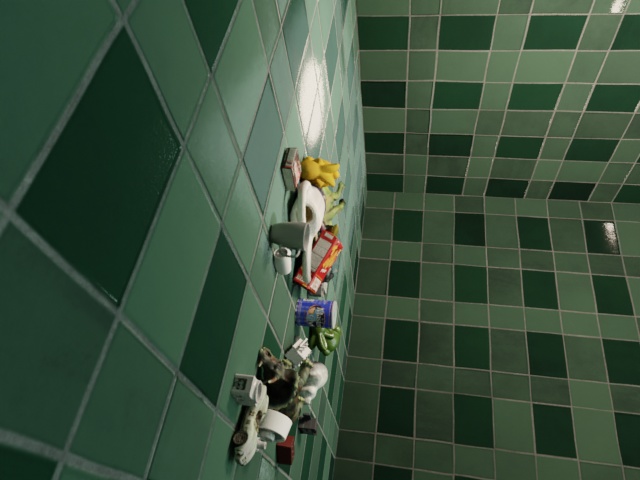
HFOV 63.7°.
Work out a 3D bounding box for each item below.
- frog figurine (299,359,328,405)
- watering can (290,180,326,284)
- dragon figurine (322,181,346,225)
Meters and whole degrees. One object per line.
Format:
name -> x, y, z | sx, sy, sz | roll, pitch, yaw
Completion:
frog figurine -> -0.027, 0.561, 2.011 | 0.134, 0.122, 0.163 | 111, -17, -45
watering can -> -0.042, -0.047, 1.745 | 0.229, 0.104, 0.341 | -70, 160, -62
dragon figurine -> 0.006, -0.107, 2.126 | 0.246, 0.122, 0.403 | -38, 131, -54
